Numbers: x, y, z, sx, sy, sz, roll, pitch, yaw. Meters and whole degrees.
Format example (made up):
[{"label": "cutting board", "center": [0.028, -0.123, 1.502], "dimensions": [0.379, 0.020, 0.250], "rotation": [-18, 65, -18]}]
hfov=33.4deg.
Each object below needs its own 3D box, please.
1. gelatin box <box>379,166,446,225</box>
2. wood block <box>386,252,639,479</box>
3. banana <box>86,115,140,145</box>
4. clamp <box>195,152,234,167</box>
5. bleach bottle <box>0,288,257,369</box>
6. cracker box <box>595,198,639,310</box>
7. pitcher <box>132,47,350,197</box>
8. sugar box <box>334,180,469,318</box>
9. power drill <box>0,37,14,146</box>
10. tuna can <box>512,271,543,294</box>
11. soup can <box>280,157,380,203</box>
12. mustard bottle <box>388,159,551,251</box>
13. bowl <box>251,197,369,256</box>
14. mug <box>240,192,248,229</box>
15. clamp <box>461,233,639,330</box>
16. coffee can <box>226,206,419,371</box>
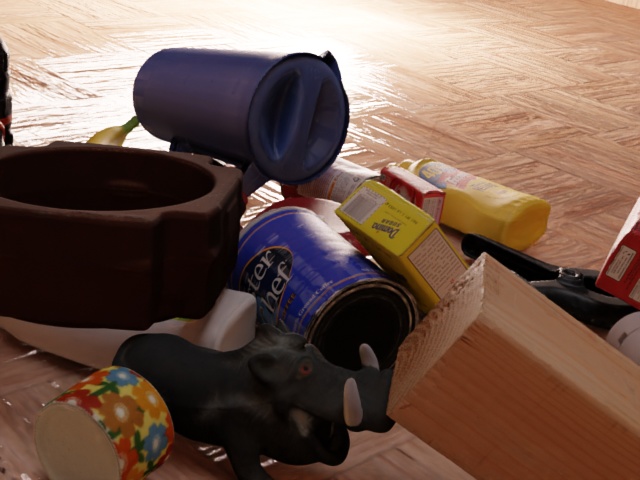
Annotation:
[{"label": "gelatin box", "center": [0.083, -0.019, 1.047], "dimensions": [0.030, 0.089, 0.073], "rotation": [-6, 27, -31]}, {"label": "wood block", "center": [0.151, 0.114, 0.645], "dimensions": [0.206, 0.091, 0.090], "rotation": [36, 24, -6]}, {"label": "banana", "center": [-0.233, -0.085, 1.137], "dimensions": [0.037, 0.070, 0.198], "rotation": [43, 16, -21]}, {"label": "clamp", "center": [-0.100, -0.103, 1.252], "dimensions": [0.120, 0.039, 0.171], "rotation": [-4, 29, -14]}, {"label": "bleach bottle", "center": [-0.181, 0.057, 0.817], "dimensions": [0.251, 0.068, 0.102], "rotation": [11, 21, 12]}, {"label": "cracker box", "center": [0.373, 0.040, 0.972], "dimensions": [0.214, 0.072, 0.164], "rotation": [30, 28, 13]}, {"label": "pitcher", "center": [-0.100, -0.134, 1.131], "dimensions": [0.148, 0.145, 0.243], "rotation": [-15, 22, -39]}, {"label": "sugar box", "center": [0.090, 0.033, 0.849], "dimensions": [0.048, 0.176, 0.093], "rotation": [-43, 38, -7]}, {"label": "power drill", "center": [-0.281, -0.071, 0.953], "dimensions": [0.057, 0.185, 0.188], "rotation": [-8, 37, -30]}, {"label": "tuna can", "center": [0.175, 0.065, 0.893], "dimensions": [0.086, 0.034, 0.086], "rotation": [43, -3, 3]}, {"label": "soup can", "center": [0.017, -0.054, 1.134], "dimensions": [0.102, 0.068, 0.068], "rotation": [26, 29, 35]}, {"label": "mustard bottle", "center": [0.150, -0.047, 1.175], "dimensions": [0.192, 0.058, 0.096], "rotation": [25, 30, 36]}, {"label": "bowl", "center": [-0.007, 0.001, 1.014], "dimensions": [0.162, 0.055, 0.162], "rotation": [7, 23, -3]}, {"label": "mug", "center": [-0.105, 0.000, 0.948], "dimensions": [0.117, 0.081, 0.093], "rotation": [22, 26, 30]}, {"label": "clamp", "center": [0.228, 0.043, 1.016], "dimensions": [0.210, 0.036, 0.164], "rotation": [10, 22, -2]}, {"label": "coffee can", "center": [-0.002, 0.046, 0.847], "dimensions": [0.102, 0.103, 0.140], "rotation": [-5, 27, -29]}]
